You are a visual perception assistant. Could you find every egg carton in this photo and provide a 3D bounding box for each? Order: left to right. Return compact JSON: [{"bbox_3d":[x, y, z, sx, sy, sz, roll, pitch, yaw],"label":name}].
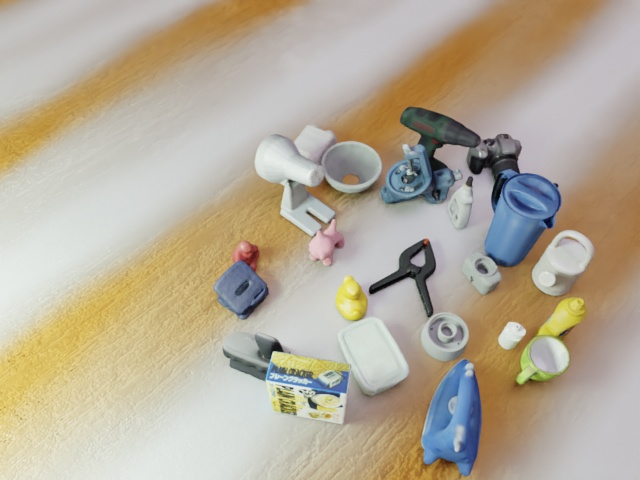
[{"bbox_3d":[-0.020,-0.259,1.624,0.107,0.069,0.150,24,60,14],"label":"egg carton"}]

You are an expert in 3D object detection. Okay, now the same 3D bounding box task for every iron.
[{"bbox_3d":[0.294,0.345,1.200,0.118,0.141,0.258,14,59,9],"label":"iron"}]

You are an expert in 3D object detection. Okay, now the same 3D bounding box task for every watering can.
[{"bbox_3d":[0.580,0.052,1.357,0.100,0.194,0.173,20,60,13],"label":"watering can"}]

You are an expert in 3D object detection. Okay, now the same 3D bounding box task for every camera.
[{"bbox_3d":[0.494,-0.218,1.584,0.143,0.101,0.136,-3,58,-2],"label":"camera"}]

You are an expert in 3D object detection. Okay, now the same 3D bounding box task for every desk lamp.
[{"bbox_3d":[-0.059,-0.148,1.468,0.202,0.214,0.118,35,64,20],"label":"desk lamp"}]

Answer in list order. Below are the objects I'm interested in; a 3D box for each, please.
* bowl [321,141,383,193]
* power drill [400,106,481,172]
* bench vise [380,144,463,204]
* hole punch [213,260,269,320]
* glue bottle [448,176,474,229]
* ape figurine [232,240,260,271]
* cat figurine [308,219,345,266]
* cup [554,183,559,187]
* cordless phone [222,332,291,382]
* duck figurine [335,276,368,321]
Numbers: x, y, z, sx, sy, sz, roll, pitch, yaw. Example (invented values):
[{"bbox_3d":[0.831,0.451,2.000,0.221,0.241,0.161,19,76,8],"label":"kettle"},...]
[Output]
[{"bbox_3d":[0.086,-0.187,1.576,0.167,0.075,0.167,0,58,0],"label":"bowl"},{"bbox_3d":[0.314,-0.257,1.543,0.229,0.208,0.076,35,64,20],"label":"power drill"},{"bbox_3d":[0.265,-0.185,1.490,0.207,0.220,0.121,-21,60,-13],"label":"bench vise"},{"bbox_3d":[-0.186,0.118,1.370,0.101,0.091,0.109,33,63,19],"label":"hole punch"},{"bbox_3d":[0.369,-0.105,1.468,0.037,0.173,0.078,-10,58,-6],"label":"glue bottle"},{"bbox_3d":[-0.184,0.036,1.422,0.076,0.092,0.078,39,65,22],"label":"ape figurine"},{"bbox_3d":[0.013,0.005,1.428,0.067,0.118,0.128,22,60,13],"label":"cat figurine"},{"bbox_3d":[0.580,-0.094,1.509,0.091,0.095,0.118,39,65,22],"label":"cup"},{"bbox_3d":[-0.143,0.227,1.246,0.147,0.185,0.094,15,59,9],"label":"cordless phone"},{"bbox_3d":[0.077,0.134,1.365,0.077,0.086,0.104,-10,58,-7],"label":"duck figurine"}]
